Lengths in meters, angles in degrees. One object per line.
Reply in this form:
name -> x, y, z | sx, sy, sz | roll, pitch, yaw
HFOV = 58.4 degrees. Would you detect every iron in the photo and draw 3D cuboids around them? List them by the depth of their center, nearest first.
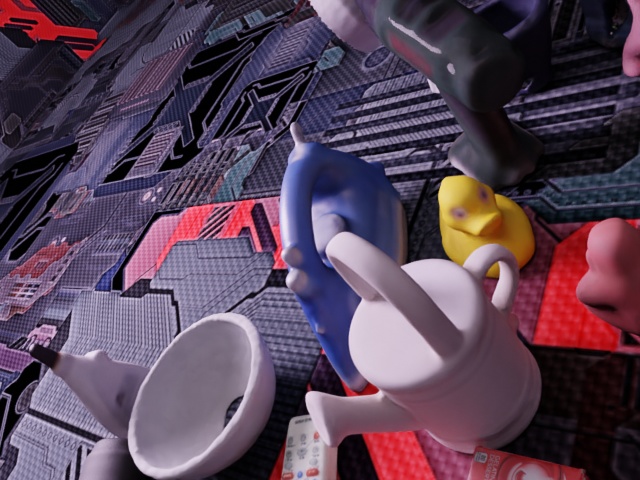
iron -> 0.005, 0.002, 0.557 | 0.118, 0.142, 0.258 | -23, 41, 26

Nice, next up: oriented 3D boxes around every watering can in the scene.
watering can -> 0.066, 0.069, 0.388 | 0.100, 0.195, 0.173 | 6, 58, 46

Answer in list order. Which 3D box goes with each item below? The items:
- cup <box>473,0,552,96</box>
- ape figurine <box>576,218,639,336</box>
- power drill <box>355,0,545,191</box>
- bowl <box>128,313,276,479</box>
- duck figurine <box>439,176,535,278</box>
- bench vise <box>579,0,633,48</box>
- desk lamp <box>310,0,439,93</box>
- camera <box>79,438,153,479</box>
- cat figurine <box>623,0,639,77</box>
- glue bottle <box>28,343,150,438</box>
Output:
cup -> 0.198, -0.190, 0.604 | 0.118, 0.095, 0.091 | -49, 36, -6
ape figurine -> 0.210, 0.019, 0.388 | 0.077, 0.092, 0.076 | -26, 40, 23
power drill -> 0.123, -0.151, 0.540 | 0.075, 0.209, 0.229 | -40, 36, 6
bowl -> -0.101, 0.160, 0.559 | 0.167, 0.075, 0.167 | -25, 40, 24
duck figurine -> 0.134, -0.024, 0.507 | 0.077, 0.086, 0.104 | -40, 36, 5
bench vise -> 0.285, -0.267, 0.491 | 0.206, 0.220, 0.121 | -7, 50, 40
desk lamp -> 0.115, -0.280, 0.670 | 0.202, 0.214, 0.118 | -21, 42, 28
camera -> -0.196, 0.253, 0.535 | 0.143, 0.101, 0.136 | -25, 40, 24
cat figurine -> 0.296, -0.179, 0.479 | 0.067, 0.118, 0.127 | -31, 38, 17
glue bottle -> -0.230, 0.153, 0.605 | 0.037, 0.174, 0.078 | -18, 43, 31
